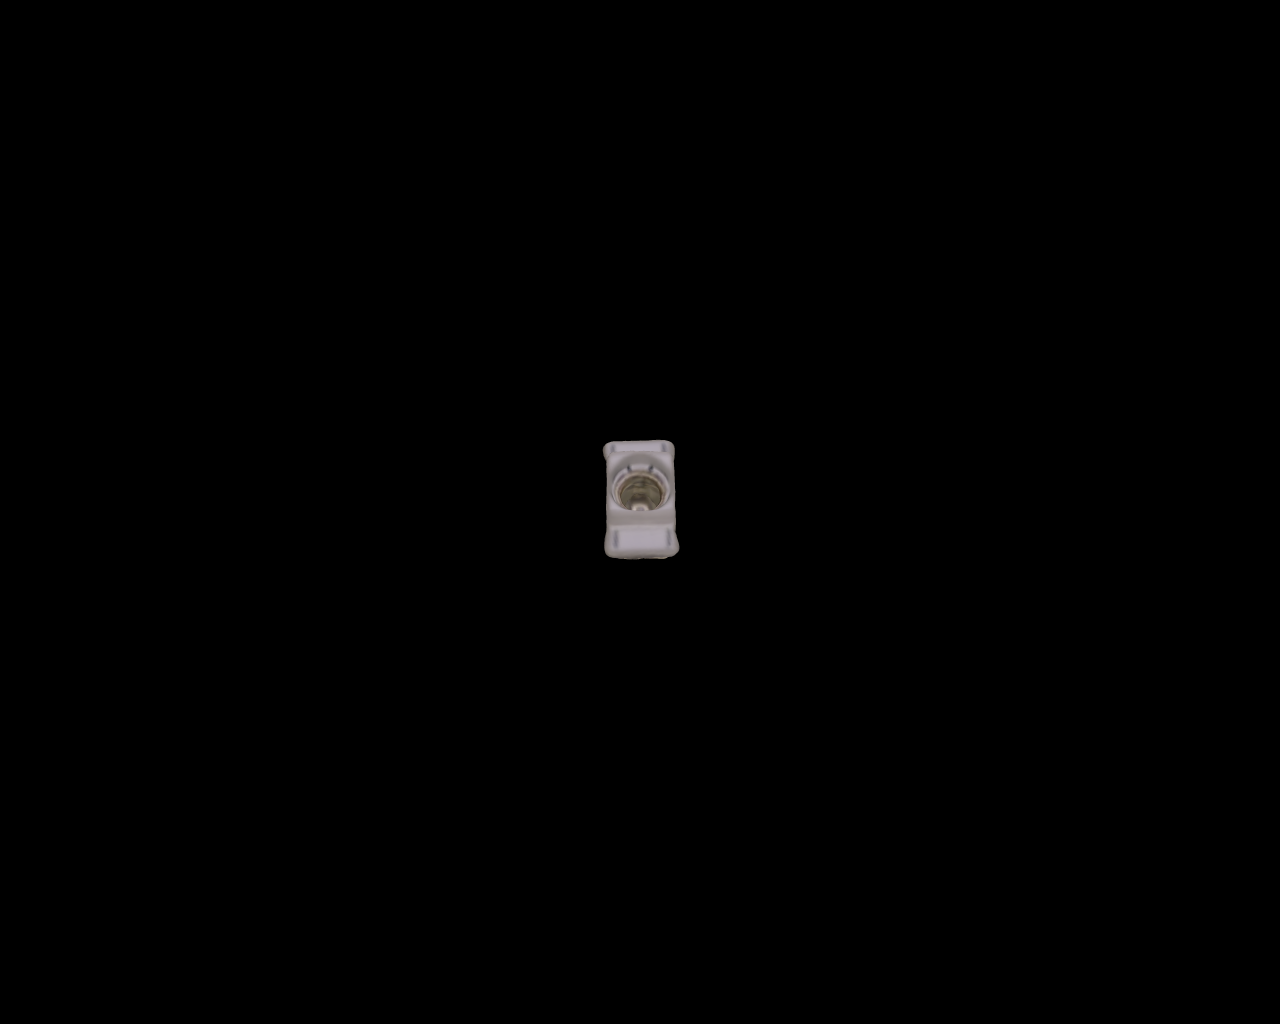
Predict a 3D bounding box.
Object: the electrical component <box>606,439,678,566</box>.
[{"bbox_3d":[0.001,-0.003,0.650,0.042,0.081,0.063,0,-32,0],"label":"electrical component"}]
